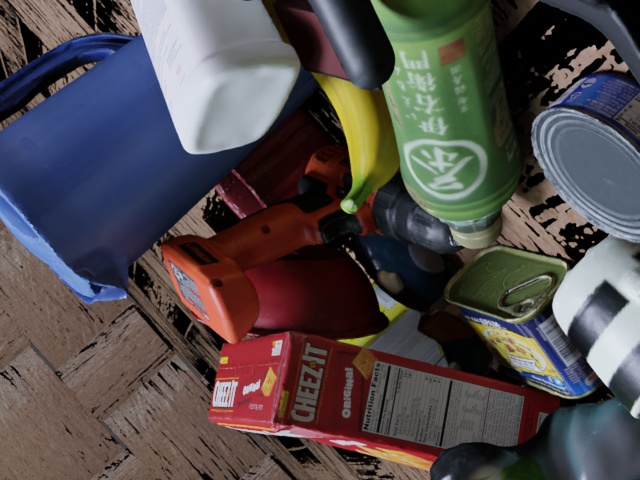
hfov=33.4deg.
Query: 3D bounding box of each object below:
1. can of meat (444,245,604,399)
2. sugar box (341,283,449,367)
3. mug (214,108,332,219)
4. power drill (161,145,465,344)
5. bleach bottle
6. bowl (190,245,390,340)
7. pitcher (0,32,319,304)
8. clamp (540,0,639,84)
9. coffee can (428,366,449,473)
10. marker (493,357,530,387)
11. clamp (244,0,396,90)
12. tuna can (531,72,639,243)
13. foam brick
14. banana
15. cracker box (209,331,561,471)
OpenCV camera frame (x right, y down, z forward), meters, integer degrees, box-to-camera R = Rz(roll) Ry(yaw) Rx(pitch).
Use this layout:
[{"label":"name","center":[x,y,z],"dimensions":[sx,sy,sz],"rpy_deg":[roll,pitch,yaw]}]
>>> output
[{"label":"can of meat","center":[0.146,0.057,0.732],"dimensions":[0.084,0.057,0.102],"rpy_deg":[52,164,-23]},{"label":"sugar box","center":[0.068,0.112,0.998],"dimensions":[0.048,0.093,0.176],"rpy_deg":[39,161,35]},{"label":"mug","center":[-0.046,-0.067,0.892],"dimensions":[0.117,0.081,0.093],"rpy_deg":[38,162,30]},{"label":"power drill","center":[-0.005,0.001,0.761],"dimensions":[0.185,0.187,0.057],"rpy_deg":[28,140,56]},{"label":"bleach bottle","center":[-0.096,-0.185,0.684],"dimensions":[0.251,0.068,0.103],"rpy_deg":[66,153,18]},{"label":"bowl","center":[-0.023,0.036,0.860],"dimensions":[0.162,0.161,0.055],"rpy_deg":[18,107,60]},{"label":"pitcher","center":[-0.127,-0.086,0.764],"dimensions":[0.149,0.242,0.145],"rpy_deg":[55,163,-23]},{"label":"clamp","center":[0.122,-0.109,0.439],"dimensions":[0.210,0.036,0.164],"rpy_deg":[42,164,27]},{"label":"coffee can","center":[0.154,0.185,0.929],"dimensions":[0.140,0.102,0.102],"rpy_deg":[33,159,41]},{"label":"marker","center":[0.130,0.083,0.900],"dimensions":[0.121,0.020,0.020],"rpy_deg":[40,162,24]},{"label":"clamp","center":[-0.023,-0.157,0.488],"dimensions":[0.120,0.039,0.171],"rpy_deg":[32,150,44]},{"label":"tuna can","center":[0.149,-0.041,0.533],"dimensions":[0.086,0.033,0.086],"rpy_deg":[43,163,16]},{"label":"foam brick","center":[0.020,-0.129,0.629],"dimensions":[0.078,0.053,0.051],"rpy_deg":[25,153,50]},{"label":"banana","center":[0.005,-0.109,0.687],"dimensions":[0.037,0.069,0.198],"rpy_deg":[-47,63,41]},{"label":"cracker box","center":[0.042,0.128,0.795],"dimensions":[0.213,0.072,0.164],"rpy_deg":[15,166,-18]}]
